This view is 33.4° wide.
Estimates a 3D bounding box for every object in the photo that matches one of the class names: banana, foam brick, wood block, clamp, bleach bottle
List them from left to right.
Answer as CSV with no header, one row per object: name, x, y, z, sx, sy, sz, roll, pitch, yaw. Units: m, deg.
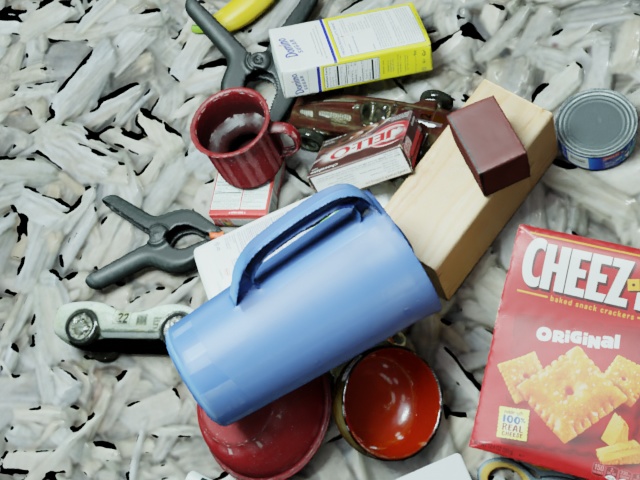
clamp,-0.190,-0.007,1.243,0.171,0.039,0.120,-7,68,7
banana,-0.080,-0.326,1.363,0.197,0.037,0.070,-45,63,-7
clamp,-0.066,-0.217,1.294,0.164,0.036,0.210,-12,73,-4
bleach bottle,-0.008,0.001,1.165,0.251,0.068,0.102,-25,52,2
wood block,0.154,-0.052,1.125,0.090,0.090,0.206,33,78,27
foam brick,0.167,-0.093,1.058,0.051,0.053,0.078,-26,62,4

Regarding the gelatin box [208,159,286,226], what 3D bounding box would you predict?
gelatin box,-0.084,-0.060,1.239,0.073,0.030,0.089,1,63,18

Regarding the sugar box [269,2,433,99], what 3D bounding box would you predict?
sugar box,0.035,-0.221,1.239,0.176,0.048,0.093,-13,45,-2

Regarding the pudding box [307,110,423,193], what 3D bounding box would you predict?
pudding box,0.050,-0.090,1.142,0.114,0.039,0.090,-20,23,23

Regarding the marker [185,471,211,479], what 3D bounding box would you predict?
marker,-0.084,0.267,1.086,0.121,0.020,0.020,19,72,25

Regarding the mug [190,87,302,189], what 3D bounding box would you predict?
mug,-0.077,-0.111,1.197,0.117,0.081,0.093,-3,61,16

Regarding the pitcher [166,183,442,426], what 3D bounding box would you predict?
pitcher,-0.022,0.062,0.995,0.243,0.145,0.149,-32,86,-2

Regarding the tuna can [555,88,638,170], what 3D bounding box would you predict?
tuna can,0.297,-0.118,1.144,0.086,0.033,0.086,-7,63,14

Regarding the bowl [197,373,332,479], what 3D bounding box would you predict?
bowl,-0.070,0.166,1.086,0.162,0.055,0.162,-9,72,29

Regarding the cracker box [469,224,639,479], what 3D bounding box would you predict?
cracker box,0.241,0.106,0.974,0.164,0.072,0.214,13,92,21

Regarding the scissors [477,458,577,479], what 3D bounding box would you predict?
scissors,0.229,0.250,0.997,0.096,0.016,0.202,-40,60,-2
